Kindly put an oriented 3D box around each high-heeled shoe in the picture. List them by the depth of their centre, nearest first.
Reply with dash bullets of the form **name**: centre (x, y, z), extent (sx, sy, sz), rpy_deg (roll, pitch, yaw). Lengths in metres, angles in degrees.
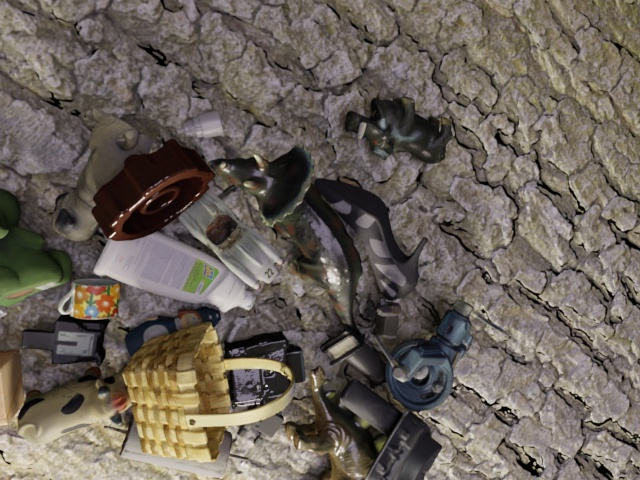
- **high-heeled shoe**: centre (0.075, 0.001, 0.955), extent (0.249, 0.086, 0.145), rpy_deg (32, 119, 3)

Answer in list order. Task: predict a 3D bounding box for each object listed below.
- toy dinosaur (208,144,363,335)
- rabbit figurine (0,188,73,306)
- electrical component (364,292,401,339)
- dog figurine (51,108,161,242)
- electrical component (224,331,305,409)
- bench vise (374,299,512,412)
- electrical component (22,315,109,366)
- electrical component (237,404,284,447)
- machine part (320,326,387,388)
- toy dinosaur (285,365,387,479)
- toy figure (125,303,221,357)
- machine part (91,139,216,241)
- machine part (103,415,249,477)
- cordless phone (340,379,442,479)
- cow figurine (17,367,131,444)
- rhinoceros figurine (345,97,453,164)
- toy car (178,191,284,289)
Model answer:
- **toy dinosaur**: centre (-0.003, 0.005, 0.859), extent (0.131, 0.192, 0.404), rpy_deg (-37, 102, -5)
- **rabbit figurine**: centre (-0.471, 0.003, 0.782), extent (0.121, 0.159, 0.170), rpy_deg (-24, 86, 0)
- **electrical component**: centre (0.109, 0.133, 0.949), extent (0.045, 0.102, 0.078), rpy_deg (11, 83, -11)
- **dog figurine**: centre (-0.323, -0.078, 0.789), extent (0.121, 0.172, 0.190), rpy_deg (32, 81, -6)
- **electrical component**: centre (-0.094, 0.222, 0.929), extent (0.134, 0.058, 0.114), rpy_deg (-8, 100, -12)
- **bench vise**: centre (0.187, 0.199, 0.910), extent (0.129, 0.240, 0.223), rpy_deg (45, 103, 27)
- **electrical component**: centre (-0.402, 0.158, 0.853), extent (0.119, 0.048, 0.074), rpy_deg (4, 95, -13)
- **electrical component**: centre (-0.101, 0.317, 0.955), extent (0.063, 0.021, 0.094), rpy_deg (36, 87, -14)
- **machine part**: centre (0.071, 0.213, 0.967), extent (0.138, 0.039, 0.084), rpy_deg (40, 111, -19)
- **toy dinosaur**: centre (0.067, 0.428, 0.967), extent (0.199, 0.105, 0.470), rpy_deg (-18, 104, -14)
- **toy figure**: centre (-0.238, 0.150, 0.887), extent (0.154, 0.058, 0.064), rpy_deg (-20, 111, -12)
- **machine part**: centre (-0.237, -0.068, 0.769), extent (0.179, 0.179, 0.056), rpy_deg (-37, 83, -7)
- **machine part**: centre (-0.238, 0.340, 0.897), extent (0.243, 0.079, 0.079), rpy_deg (18, 92, -14)
- **cordless phone**: centre (0.095, 0.334, 0.900), extent (0.184, 0.089, 0.146), rpy_deg (38, 75, -5)
- **cow figurine**: centre (-0.367, 0.253, 0.832), extent (0.195, 0.127, 0.085), rpy_deg (-20, 103, -8)
- **rhinoceros figurine**: centre (0.136, -0.191, 0.937), extent (0.190, 0.073, 0.112), rpy_deg (16, 103, -16)
- **toy car**: centre (-0.147, -0.004, 0.866), extent (0.202, 0.056, 0.073), rpy_deg (41, 78, 10)
